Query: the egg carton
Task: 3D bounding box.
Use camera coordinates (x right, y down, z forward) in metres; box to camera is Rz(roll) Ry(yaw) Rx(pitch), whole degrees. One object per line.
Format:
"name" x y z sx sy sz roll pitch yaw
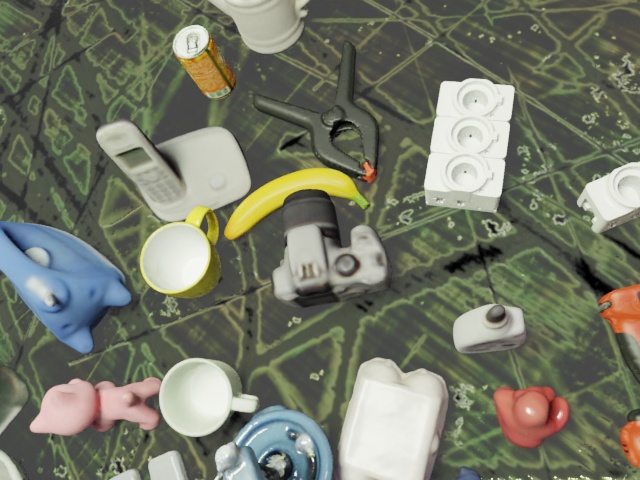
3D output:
"egg carton" 0.079 0.212 0.632 0.107 0.069 0.150 12 76 15

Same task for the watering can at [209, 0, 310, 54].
"watering can" -0.098 -0.351 0.780 0.172 0.194 0.101 -19 70 6

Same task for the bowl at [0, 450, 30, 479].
"bowl" -0.411 0.332 0.694 0.167 0.075 0.167 -3 72 11

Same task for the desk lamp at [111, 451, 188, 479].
"desk lamp" -0.202 0.334 0.575 0.118 0.214 0.203 -26 69 3

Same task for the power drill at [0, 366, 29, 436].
"power drill" -0.456 0.190 0.677 0.075 0.209 0.230 35 83 20

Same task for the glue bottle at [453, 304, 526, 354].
"glue bottle" 0.179 0.089 0.595 0.078 0.173 0.037 -7 71 10

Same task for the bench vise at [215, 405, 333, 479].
"bench vise" -0.021 0.252 0.560 0.207 0.220 0.121 39 84 20

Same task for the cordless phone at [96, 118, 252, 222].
"cordless phone" -0.179 -0.104 0.724 0.147 0.185 0.094 -22 69 5

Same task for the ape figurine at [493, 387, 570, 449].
"ape figurine" 0.220 0.180 0.601 0.077 0.092 0.076 28 80 19

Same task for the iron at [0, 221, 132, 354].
"iron" -0.377 0.031 0.746 0.257 0.142 0.119 34 82 19

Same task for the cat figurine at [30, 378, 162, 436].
"cat figurine" -0.270 0.197 0.684 0.127 0.118 0.067 -9 71 9

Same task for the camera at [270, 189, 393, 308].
"camera" 0.006 0.002 0.697 0.143 0.101 0.137 -12 71 8

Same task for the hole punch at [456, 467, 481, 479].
"hole punch" 0.142 0.299 0.580 0.101 0.091 0.108 -25 69 3
